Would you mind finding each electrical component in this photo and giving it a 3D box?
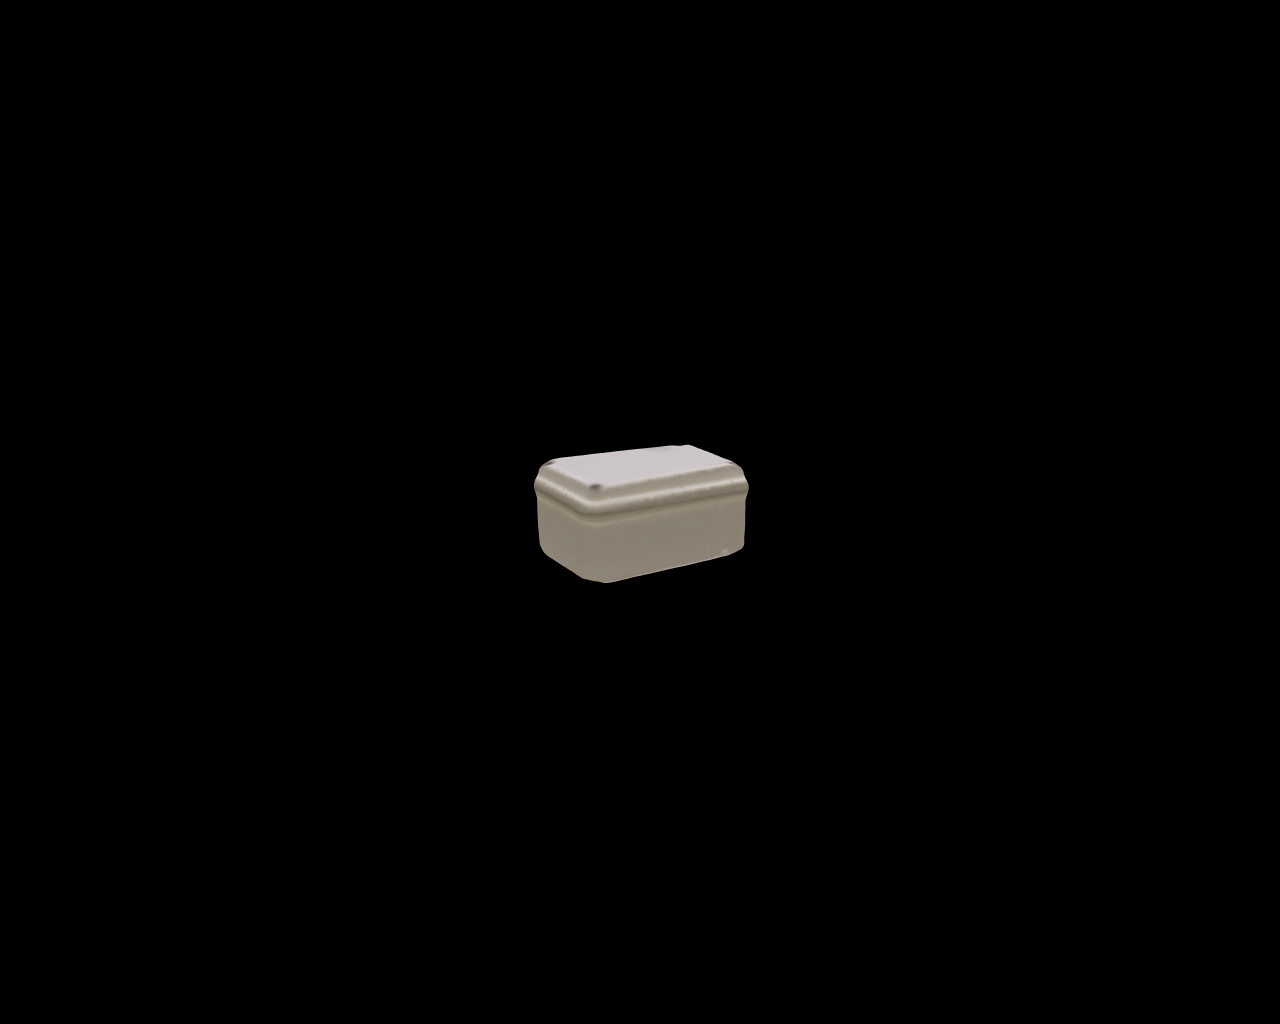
[{"bbox_3d":[0.001,-0.003,0.650,0.113,0.057,0.078,-9,19,-29],"label":"electrical component"}]
